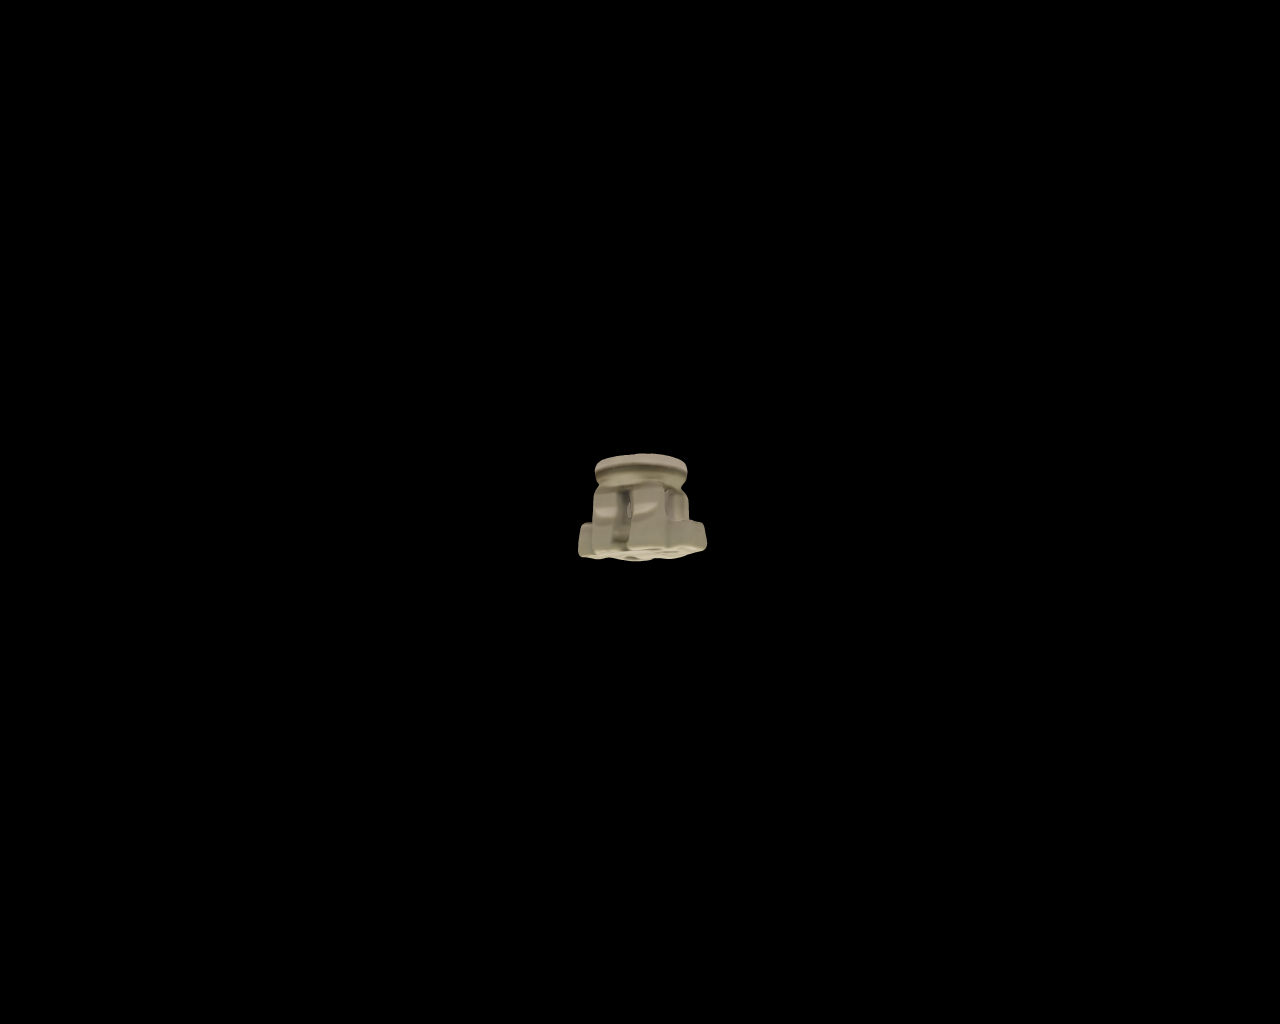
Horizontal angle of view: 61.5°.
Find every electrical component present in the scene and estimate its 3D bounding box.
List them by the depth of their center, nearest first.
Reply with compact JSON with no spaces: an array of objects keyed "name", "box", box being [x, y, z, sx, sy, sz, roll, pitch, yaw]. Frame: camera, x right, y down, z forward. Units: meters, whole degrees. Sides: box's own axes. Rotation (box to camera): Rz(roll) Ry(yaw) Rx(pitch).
[{"name":"electrical component","box":[0.001,-0.003,0.650,0.078,0.057,0.058,-5,-11,28]}]
